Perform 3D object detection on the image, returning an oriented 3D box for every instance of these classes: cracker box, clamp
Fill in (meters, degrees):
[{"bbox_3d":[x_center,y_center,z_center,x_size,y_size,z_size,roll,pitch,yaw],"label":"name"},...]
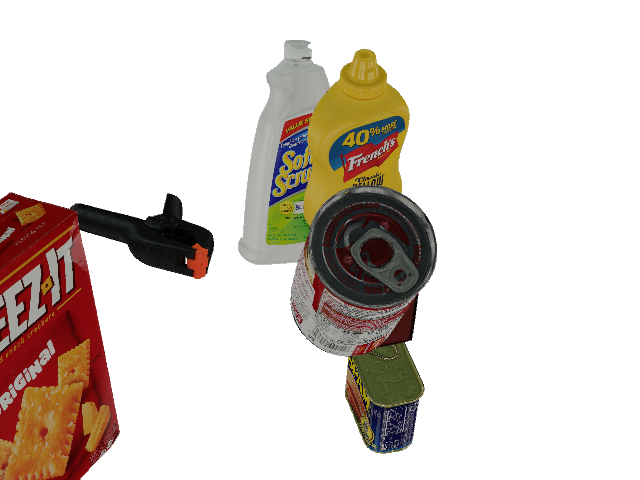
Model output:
[{"bbox_3d":[-0.223,0.101,0.746,0.072,0.214,0.164,13,36,23],"label":"cracker box"},{"bbox_3d":[-0.148,-0.009,1.019,0.120,0.039,0.172,-21,35,-40],"label":"clamp"}]

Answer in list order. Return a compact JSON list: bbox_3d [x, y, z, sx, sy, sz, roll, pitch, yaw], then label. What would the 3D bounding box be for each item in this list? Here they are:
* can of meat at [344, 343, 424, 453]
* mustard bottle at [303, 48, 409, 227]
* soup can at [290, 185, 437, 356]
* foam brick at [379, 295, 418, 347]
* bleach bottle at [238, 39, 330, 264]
[{"bbox_3d":[0.061,0.150,1.071,0.057,0.084,0.102,-10,44,-13],"label":"can of meat"},{"bbox_3d":[0.034,-0.091,0.973,0.096,0.192,0.058,-18,49,-20],"label":"mustard bottle"},{"bbox_3d":[0.021,0.021,0.596,0.068,0.068,0.102,0,-21,-8],"label":"soup can"},{"bbox_3d":[0.034,0.040,0.815,0.053,0.051,0.078,-10,35,-19],"label":"foam brick"},{"bbox_3d":[-0.039,-0.101,1.220,0.102,0.251,0.068,-5,21,-22],"label":"bleach bottle"}]
